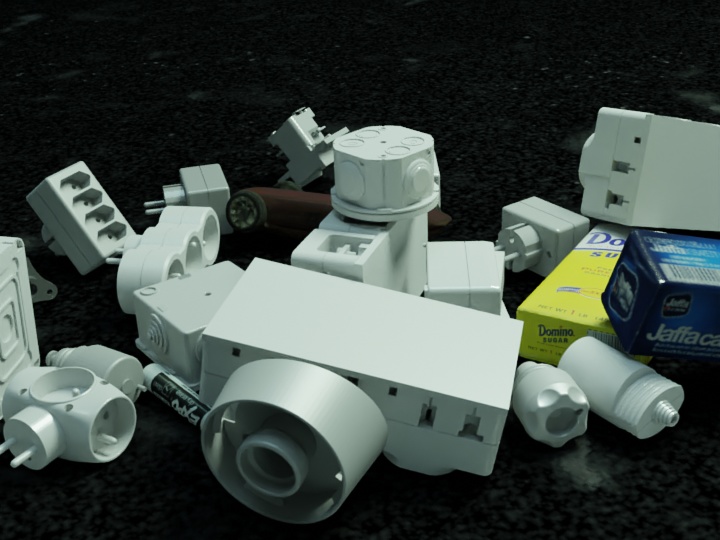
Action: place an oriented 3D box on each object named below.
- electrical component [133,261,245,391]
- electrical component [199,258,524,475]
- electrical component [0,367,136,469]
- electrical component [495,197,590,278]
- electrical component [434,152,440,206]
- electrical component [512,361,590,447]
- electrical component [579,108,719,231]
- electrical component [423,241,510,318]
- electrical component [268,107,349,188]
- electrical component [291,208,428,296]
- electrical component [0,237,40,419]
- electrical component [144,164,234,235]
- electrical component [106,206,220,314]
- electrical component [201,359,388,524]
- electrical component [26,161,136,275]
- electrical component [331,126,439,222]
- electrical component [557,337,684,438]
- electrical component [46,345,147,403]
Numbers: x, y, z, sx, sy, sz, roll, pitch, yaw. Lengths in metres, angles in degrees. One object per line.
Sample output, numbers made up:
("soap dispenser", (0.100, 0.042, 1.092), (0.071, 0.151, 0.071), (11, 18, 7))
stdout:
("electrical component", (-0.110, 0.038, 0.792), (0.100, 0.048, 0.100), (-20, 31, -31))
("electrical component", (0.003, 0.062, 0.689), (0.186, 0.060, 0.105), (13, 29, 7))
("electrical component", (-0.197, 0.099, 0.680), (0.077, 0.044, 0.079), (13, 31, 28))
("electrical component", (0.139, -0.021, 0.891), (0.077, 0.047, 0.066), (-19, 31, -31))
("electrical component", (0.035, -0.079, 1.018), (0.077, 0.047, 0.065), (-3, 27, 0))
("electrical component", (0.118, 0.081, 0.691), (0.043, 0.043, 0.062), (-7, 26, -10))
("electrical component", (0.259, -0.083, 0.908), (0.150, 0.089, 0.062), (1, 12, -39))
("electrical component", (0.078, 0.025, 0.786), (0.061, 0.061, 0.096), (-1, 26, 3))
("electrical component", (-0.055, -0.125, 1.085), (0.081, 0.063, 0.042), (-36, 2, 40))
("electrical component", (0.000, 0.000, 0.812), (0.062, 0.089, 0.150), (7, 28, 19))
("electrical component", (-0.267, 0.037, 0.734), (0.057, 0.113, 0.078), (5, 27, 8))
("electrical component", (-0.162, -0.062, 0.999), (0.077, 0.047, 0.065), (-9, 27, -12))
("electrical component", (-0.172, -0.010, 0.889), (0.074, 0.052, 0.138), (3, 27, 11))
("electrical component", (-0.039, 0.096, 0.619), (0.099, 0.099, 0.064), (8, 34, 21))
("electrical component", (-0.252, -0.037, 0.938), (0.076, 0.083, 0.047), (-32, 6, 38))
("electrical component", (0.018, -0.071, 0.791), (0.080, 0.051, 0.080), (-2, 26, 1))
("electrical component", (0.170, 0.078, 0.691), (0.043, 0.043, 0.081), (-19, 31, -30))
("electrical component", (-0.185, 0.071, 0.740), (0.078, 0.040, 0.040), (14, 31, 31))
